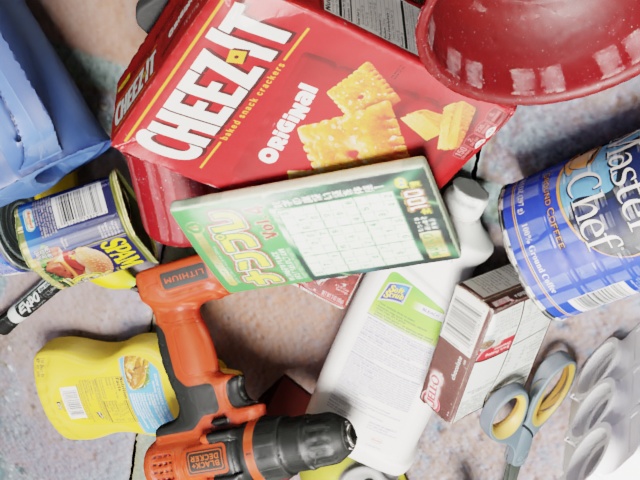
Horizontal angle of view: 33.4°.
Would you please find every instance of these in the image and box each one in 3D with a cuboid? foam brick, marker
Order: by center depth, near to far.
[{"bbox_3d":[-0.037,0.166,0.913,0.051,0.078,0.053,39,124,-7],"label":"foam brick"},{"bbox_3d":[-0.258,0.054,0.963,0.121,0.020,0.020,-35,103,32],"label":"marker"}]

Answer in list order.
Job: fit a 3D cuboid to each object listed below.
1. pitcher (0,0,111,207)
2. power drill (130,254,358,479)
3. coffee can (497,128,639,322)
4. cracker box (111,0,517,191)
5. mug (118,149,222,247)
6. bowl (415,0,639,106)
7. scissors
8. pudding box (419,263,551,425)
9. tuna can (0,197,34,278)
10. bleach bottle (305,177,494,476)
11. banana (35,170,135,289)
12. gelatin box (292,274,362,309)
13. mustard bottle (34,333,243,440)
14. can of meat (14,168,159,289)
[{"bbox_3d":[-0.259,-0.142,0.758,0.149,0.144,0.243,-26,95,23],"label":"pitcher"},{"bbox_3d":[-0.069,0.101,0.846,0.185,0.057,0.187,-14,80,22],"label":"power drill"},{"bbox_3d":[0.204,-0.016,0.702,0.141,0.102,0.103,-24,109,30],"label":"coffee can"},{"bbox_3d":[-0.005,-0.092,0.697,0.213,0.072,0.164,20,135,-25],"label":"cracker box"},{"bbox_3d":[-0.109,-0.052,0.811,0.117,0.093,0.081,21,133,36],"label":"mug"},{"bbox_3d":[0.132,-0.144,0.604,0.162,0.055,0.162,-3,153,-2],"label":"bowl"},{"bbox_3d":[0.146,0.170,0.853,0.016,0.096,0.202,48,132,38],"label":"scissors"},{"bbox_3d":[0.128,0.073,0.789,0.039,0.089,0.114,41,132,33],"label":"pudding box"},{"bbox_3d":[-0.256,-0.013,0.882,0.034,0.086,0.086,-9,116,23],"label":"tuna can"},{"bbox_3d":[0.073,0.065,0.824,0.102,0.068,0.251,25,122,2],"label":"bleach bottle"},{"bbox_3d":[-0.200,-0.033,0.883,0.069,0.037,0.198,-21,117,-3],"label":"banana"},{"bbox_3d":[-0.005,0.001,0.810,0.089,0.030,0.073,26,86,3],"label":"gelatin box"},{"bbox_3d":[-0.156,0.129,0.946,0.192,0.058,0.096,-5,112,23],"label":"mustard bottle"},{"bbox_3d":[-0.180,-0.005,0.826,0.084,0.102,0.057,-18,72,-1],"label":"can of meat"}]
